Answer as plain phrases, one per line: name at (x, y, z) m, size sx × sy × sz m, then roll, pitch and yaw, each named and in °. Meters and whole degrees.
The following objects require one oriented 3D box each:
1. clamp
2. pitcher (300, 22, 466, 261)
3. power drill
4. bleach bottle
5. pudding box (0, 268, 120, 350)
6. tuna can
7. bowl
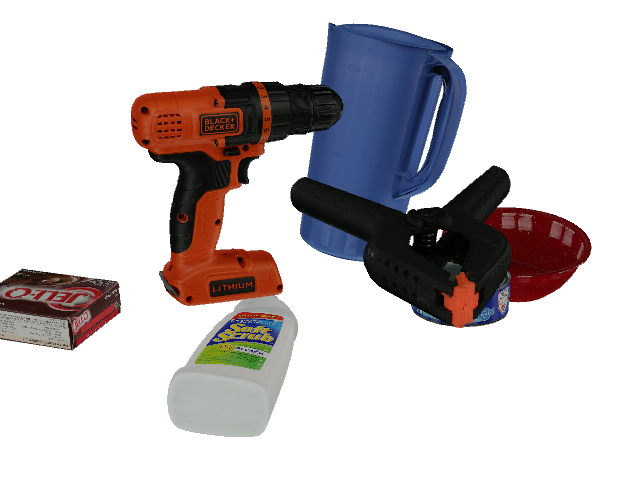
clamp at (0.061, -0.004, 0.717) m, size 0.164 × 0.036 × 0.210 m, roll -2°, pitch 25°, yaw 0°
pitcher at (0.059, -0.102, 1.133) m, size 0.145 × 0.243 × 0.149 m, roll 10°, pitch 16°, yaw -4°
power drill at (-0.069, -0.044, 0.919) m, size 0.184 × 0.188 × 0.057 m, roll -6°, pitch 21°, yaw -20°
bleach bottle at (-0.082, 0.115, 1.123) m, size 0.102 × 0.068 × 0.250 m, roll 7°, pitch 20°, yaw 4°
pudding box at (-0.260, 0.064, 1.012) m, size 0.114 × 0.039 × 0.090 m, roll 4°, pitch 20°, yaw 19°
tuna can at (0.120, 0.044, 0.922) m, size 0.086 × 0.034 × 0.086 m, roll -1°, pitch 18°, yaw 0°
bowl at (0.213, 0.022, 1.174) m, size 0.162 × 0.055 × 0.162 m, roll -1°, pitch 28°, yaw 0°
